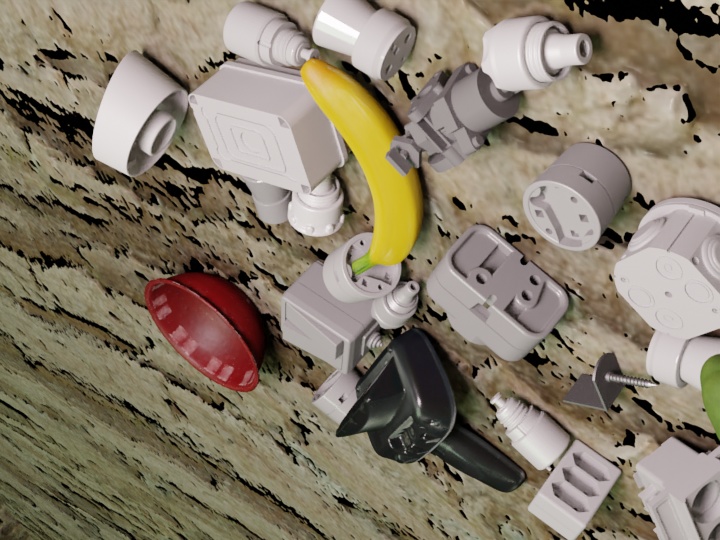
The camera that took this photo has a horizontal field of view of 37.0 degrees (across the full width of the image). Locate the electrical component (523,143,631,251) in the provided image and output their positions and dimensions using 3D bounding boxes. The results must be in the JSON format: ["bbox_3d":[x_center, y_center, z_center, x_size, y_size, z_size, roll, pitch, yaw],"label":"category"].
[{"bbox_3d":[0.140,-0.048,0.687,0.055,0.047,0.055,30,148,22],"label":"electrical component"}]

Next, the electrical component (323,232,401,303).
[{"bbox_3d":[0.000,0.000,0.910,0.055,0.055,0.047,49,154,-9],"label":"electrical component"}]

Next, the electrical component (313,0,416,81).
[{"bbox_3d":[0.003,-0.157,0.716,0.055,0.045,0.045,34,149,16],"label":"electrical component"}]

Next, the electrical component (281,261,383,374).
[{"bbox_3d":[-0.023,0.050,0.993,0.096,0.061,0.061,33,148,18],"label":"electrical component"}]

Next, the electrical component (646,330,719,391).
[{"bbox_3d":[0.227,0.061,0.722,0.055,0.045,0.045,19,142,36],"label":"electrical component"}]

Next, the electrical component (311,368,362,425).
[{"bbox_3d":[-0.014,0.129,1.090,0.047,0.055,0.055,43,150,-6],"label":"electrical component"}]

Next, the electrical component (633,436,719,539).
[{"bbox_3d":[0.261,0.191,0.826,0.121,0.079,0.063,62,167,-28],"label":"electrical component"}]

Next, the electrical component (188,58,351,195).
[{"bbox_3d":[-0.069,-0.115,0.843,0.113,0.057,0.078,19,142,36],"label":"electrical component"}]

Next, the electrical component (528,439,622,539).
[{"bbox_3d":[0.180,0.197,0.930,0.047,0.065,0.076,35,149,14],"label":"electrical component"}]

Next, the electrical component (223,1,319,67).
[{"bbox_3d":[-0.064,-0.168,0.787,0.078,0.040,0.040,27,146,26],"label":"electrical component"}]

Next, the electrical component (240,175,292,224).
[{"bbox_3d":[-0.077,-0.071,0.926,0.044,0.044,0.065,27,151,26],"label":"electrical component"}]

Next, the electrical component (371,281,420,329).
[{"bbox_3d":[0.034,0.026,0.921,0.035,0.035,0.061,43,148,1],"label":"electrical component"}]

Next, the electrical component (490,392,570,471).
[{"bbox_3d":[0.144,0.135,0.921,0.078,0.040,0.040,43,150,0],"label":"electrical component"}]

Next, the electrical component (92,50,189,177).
[{"bbox_3d":[-0.196,-0.133,0.937,0.064,0.099,0.099,33,149,6],"label":"electrical component"}]

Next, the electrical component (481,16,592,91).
[{"bbox_3d":[0.106,-0.128,0.631,0.062,0.043,0.043,6,134,46],"label":"electrical component"}]

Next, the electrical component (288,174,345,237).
[{"bbox_3d":[-0.034,-0.062,0.883,0.048,0.048,0.062,31,141,20],"label":"electrical component"}]

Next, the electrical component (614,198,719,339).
[{"bbox_3d":[0.203,-0.001,0.668,0.080,0.051,0.080,30,148,22],"label":"electrical component"}]

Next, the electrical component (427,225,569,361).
[{"bbox_3d":[0.101,0.020,0.813,0.095,0.053,0.059,40,150,5],"label":"electrical component"}]
